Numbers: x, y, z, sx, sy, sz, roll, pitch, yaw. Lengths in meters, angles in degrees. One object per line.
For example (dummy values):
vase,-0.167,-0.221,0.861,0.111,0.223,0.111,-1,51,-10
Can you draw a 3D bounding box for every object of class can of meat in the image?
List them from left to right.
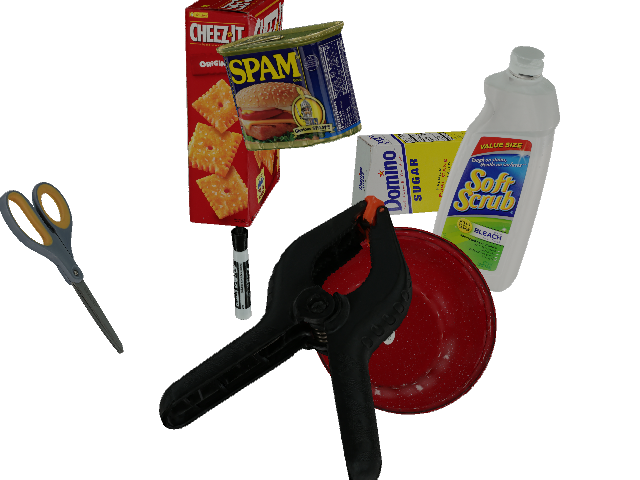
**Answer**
can of meat,-0.023,-0.118,0.824,0.102,0.084,0.057,0,22,38

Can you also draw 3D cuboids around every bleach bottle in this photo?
bleach bottle,0.170,-0.072,1.044,0.103,0.251,0.068,21,38,19

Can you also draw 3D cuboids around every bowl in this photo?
bowl,0.060,0.071,0.877,0.162,0.162,0.055,0,7,18

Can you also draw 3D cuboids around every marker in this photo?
marker,-0.089,0.036,1.205,0.020,0.121,0.020,0,32,0

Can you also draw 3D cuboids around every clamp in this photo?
clamp,0.007,0.052,0.565,0.120,0.171,0.039,26,-26,20

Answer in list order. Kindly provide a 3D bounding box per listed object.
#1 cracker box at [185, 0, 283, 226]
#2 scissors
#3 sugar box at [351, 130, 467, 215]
cracker box,-0.083,-0.141,1.089,0.072,0.214,0.164,5,22,8
scissors,-0.258,0.019,1.122,0.016,0.201,0.096,-26,24,28
sugar box,0.128,-0.082,1.285,0.176,0.093,0.048,-7,26,-22
